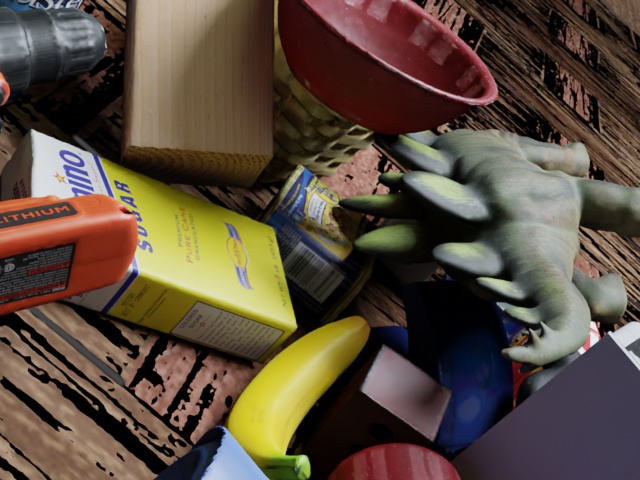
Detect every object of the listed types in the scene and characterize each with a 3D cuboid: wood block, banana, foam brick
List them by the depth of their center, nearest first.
[{"bbox_3d":[-0.017,0.096,0.604,0.197,0.070,0.037,-60,136,-68],"label":"banana"},{"bbox_3d":[0.031,0.110,0.623,0.053,0.078,0.051,35,34,0],"label":"foam brick"},{"bbox_3d":[-0.081,-0.145,0.697,0.090,0.090,0.206,2,79,-13],"label":"wood block"}]

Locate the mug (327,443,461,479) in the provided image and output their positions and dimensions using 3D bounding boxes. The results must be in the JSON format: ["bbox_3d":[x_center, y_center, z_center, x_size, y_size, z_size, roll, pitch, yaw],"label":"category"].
[{"bbox_3d":[0.030,0.163,0.561,0.117,0.093,0.081,0,31,-3],"label":"mug"}]

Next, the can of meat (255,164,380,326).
[{"bbox_3d":[-0.005,0.001,0.761,0.084,0.058,0.102,39,27,-5],"label":"can of meat"}]

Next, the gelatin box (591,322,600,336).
[{"bbox_3d":[0.222,0.093,0.965,0.073,0.030,0.089,31,30,-19],"label":"gelatin box"}]

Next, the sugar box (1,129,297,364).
[{"bbox_3d":[-0.101,0.006,0.637,0.176,0.048,0.093,24,33,-35],"label":"sugar box"}]

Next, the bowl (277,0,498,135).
[{"bbox_3d":[0.031,-0.116,0.678,0.162,0.055,0.162,27,27,-15],"label":"bowl"}]

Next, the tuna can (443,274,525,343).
[{"bbox_3d":[0.148,0.048,0.924,0.086,0.034,0.086,32,29,-21],"label":"tuna can"}]

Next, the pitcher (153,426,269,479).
[{"bbox_3d":[-0.004,0.203,0.404,0.243,0.145,0.149,44,62,-5],"label":"pitcher"}]

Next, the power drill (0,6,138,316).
[{"bbox_3d":[-0.167,-0.051,0.551,0.184,0.057,0.188,-17,54,-32],"label":"power drill"}]

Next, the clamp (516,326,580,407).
[{"bbox_3d":[0.180,0.106,0.738,0.165,0.036,0.209,36,30,18],"label":"clamp"}]

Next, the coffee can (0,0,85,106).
[{"bbox_3d":[-0.193,-0.167,0.652,0.102,0.140,0.103,32,29,-21],"label":"coffee can"}]

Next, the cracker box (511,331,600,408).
[{"bbox_3d":[0.226,0.167,0.819,0.164,0.072,0.213,38,27,-9],"label":"cracker box"}]
